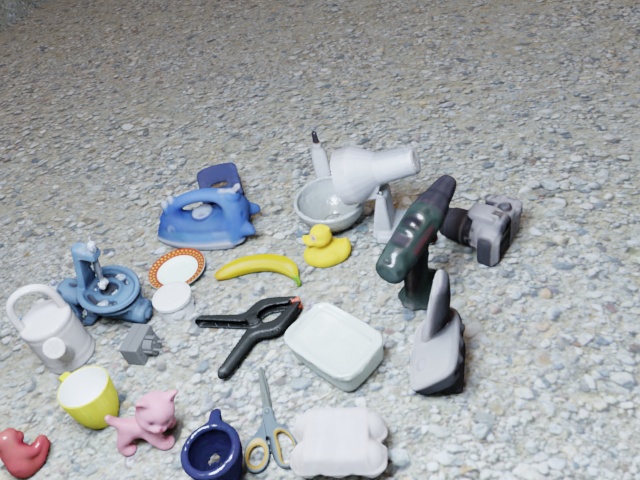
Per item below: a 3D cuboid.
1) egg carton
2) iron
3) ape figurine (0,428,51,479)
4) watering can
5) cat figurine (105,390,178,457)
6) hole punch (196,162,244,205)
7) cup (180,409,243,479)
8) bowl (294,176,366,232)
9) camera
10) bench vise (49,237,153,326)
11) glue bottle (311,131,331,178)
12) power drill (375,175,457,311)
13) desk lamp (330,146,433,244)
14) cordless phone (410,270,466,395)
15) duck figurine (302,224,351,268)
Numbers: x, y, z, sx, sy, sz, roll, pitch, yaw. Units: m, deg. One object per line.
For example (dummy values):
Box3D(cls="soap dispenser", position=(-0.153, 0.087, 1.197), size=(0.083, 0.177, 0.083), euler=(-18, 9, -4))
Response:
Box3D(cls="egg carton", position=(0.030, 0.312, 0.878), size=(0.150, 0.069, 0.107), euler=(-5, 42, 9))
Box3D(cls="iron", position=(-0.275, -0.061, 1.311), size=(0.258, 0.142, 0.118), euler=(-6, 42, 9))
Box3D(cls="ape figurine", position=(-0.506, 0.349, 0.961), size=(0.077, 0.092, 0.076), euler=(-1, 43, 14))
Box3D(cls="watering can", position=(-0.512, 0.163, 1.089), size=(0.172, 0.194, 0.101), euler=(19, 51, 32))
Box3D(cls="cat figurine", position=(-0.289, 0.294, 0.946), size=(0.127, 0.118, 0.067), euler=(-12, 42, 2))
Box3D(cls="hole punch", position=(-0.241, -0.127, 1.412), size=(0.108, 0.091, 0.101), euler=(-17, 42, -4))
Box3D(cls="cup", position=(-0.156, 0.332, 0.886), size=(0.091, 0.095, 0.117), euler=(-10, 42, 5))
Box3D(cls="bowl", position=(0.028, -0.070, 1.291), size=(0.167, 0.075, 0.167), euler=(-7, 42, 7))
Box3D(cls="camera", position=(0.321, -0.039, 1.160), size=(0.136, 0.101, 0.143), euler=(19, 51, 31))
Box3D(cls="bench vise", position=(-0.461, 0.091, 1.135), size=(0.207, 0.220, 0.121), euler=(-10, 42, 4))
Box3D(cls="glue bottle", position=(0.001, -0.183, 1.347), size=(0.037, 0.173, 0.078), euler=(-14, 42, 0))
Box3D(cls="power drill", position=(0.187, 0.019, 1.051), size=(0.075, 0.209, 0.230), euler=(20, 52, 32))
Box3D(cls="desk lamp", position=(0.136, -0.102, 1.193), size=(0.202, 0.214, 0.118), euler=(1, 44, 16))
Box3D(cls="cordless phone", position=(0.187, 0.150, 0.926), size=(0.094, 0.185, 0.147), euler=(-2, 43, 13))
Box3D(cls="duck figurine", position=(0.011, 0.004, 1.206), size=(0.104, 0.086, 0.077), euler=(-9, 42, 5))
